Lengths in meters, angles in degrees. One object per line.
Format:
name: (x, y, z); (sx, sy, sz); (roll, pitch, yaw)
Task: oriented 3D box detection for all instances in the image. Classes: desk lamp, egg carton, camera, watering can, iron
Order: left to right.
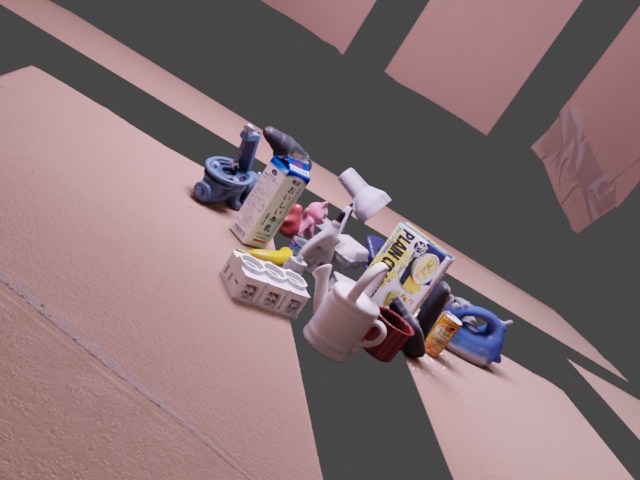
egg carton: (0.071, 0.034, 1.604); (0.107, 0.069, 0.151); (39, 15, 20)
desk lamp: (0.091, -0.106, 1.815); (0.203, 0.213, 0.118); (35, 14, 6)
watering can: (0.053, 0.115, 1.047); (0.173, 0.194, 0.101); (34, 14, 0)
camera: (0.365, 0.200, 1.642); (0.137, 0.100, 0.142); (23, 18, -36)
iron: (0.393, 0.230, 1.522); (0.259, 0.141, 0.118); (27, 16, -25)

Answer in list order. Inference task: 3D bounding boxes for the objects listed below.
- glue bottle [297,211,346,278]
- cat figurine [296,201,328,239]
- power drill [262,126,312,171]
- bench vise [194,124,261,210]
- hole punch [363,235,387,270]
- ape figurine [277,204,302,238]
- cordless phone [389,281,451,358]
glue bottle: (0.012, 0.005, 1.361); (0.078, 0.173, 0.037); (29, 15, -18)
cat figurine: (-0.024, -0.068, 1.634); (0.067, 0.117, 0.128); (39, 15, 19)
power drill: (-0.130, -0.215, 1.697); (0.075, 0.208, 0.230); (43, 17, 34)
bench vise: (-0.204, -0.188, 1.423); (0.121, 0.219, 0.208); (35, 14, 4)
hole punch: (0.177, 0.051, 1.738); (0.109, 0.091, 0.100); (22, 18, -39)
ape figurine: (-0.079, -0.057, 1.529); (0.076, 0.092, 0.078); (41, 16, 27)
cordless phone: (0.226, 0.159, 1.300); (0.094, 0.185, 0.147); (27, 16, -25)
